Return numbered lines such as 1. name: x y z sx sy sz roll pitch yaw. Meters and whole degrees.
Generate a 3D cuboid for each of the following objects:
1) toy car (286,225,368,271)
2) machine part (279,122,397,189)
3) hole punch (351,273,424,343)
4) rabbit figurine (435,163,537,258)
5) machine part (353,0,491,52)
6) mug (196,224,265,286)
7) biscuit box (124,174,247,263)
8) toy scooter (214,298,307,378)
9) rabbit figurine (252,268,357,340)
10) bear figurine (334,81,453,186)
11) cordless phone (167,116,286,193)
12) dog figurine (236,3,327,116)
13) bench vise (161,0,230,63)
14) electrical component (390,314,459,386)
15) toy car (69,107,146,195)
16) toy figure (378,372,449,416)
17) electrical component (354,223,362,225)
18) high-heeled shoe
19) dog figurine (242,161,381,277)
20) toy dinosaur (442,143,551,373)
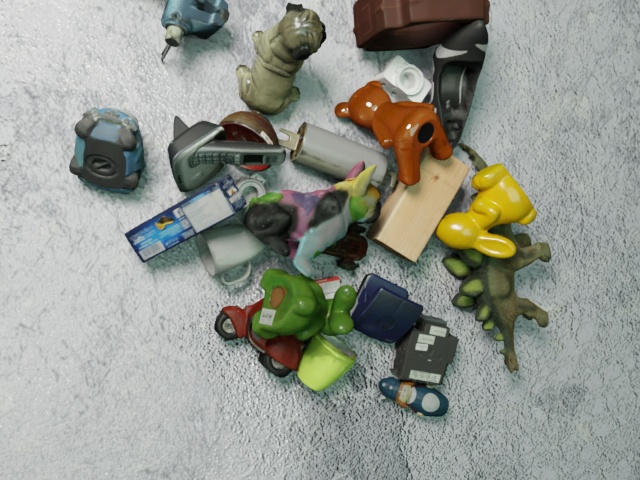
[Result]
1. toy car: -0.002 -0.003 1.009 0.202 0.053 0.089 15 95 -19
2. machine part: 0.036 -0.152 0.986 0.243 0.079 0.079 17 92 -17
3. hole punch: 0.125 0.141 1.048 0.142 0.092 0.115 25 93 -22
4. rabbit figurine: 0.305 -0.040 1.015 0.173 0.122 0.162 -34 95 6
5. machine part: 0.170 -0.393 0.929 0.201 0.201 0.087 -7 97 -15
6. mug: -0.150 0.020 0.953 0.107 0.081 0.109 -22 99 -24
7. biscuit box: -0.223 -0.034 0.886 0.203 0.063 0.059 -25 104 20
8. toy scooter: -0.091 0.158 0.993 0.184 0.075 0.135 39 84 -13
9. rabbit figurine: -0.005 0.116 0.929 0.170 0.159 0.121 22 66 -40
10. bear figurine: 0.126 -0.202 0.972 0.120 0.196 0.131 -39 132 -15
11. cordless phone: -0.151 -0.134 0.890 0.184 0.146 0.089 3 70 -7
12. dog figurine: -0.066 -0.280 0.880 0.121 0.191 0.172 6 97 -17
13. bench vise: -0.254 -0.422 0.831 0.240 0.129 0.223 22 83 -36
14. electrical component: 0.216 0.223 1.100 0.115 0.058 0.134 16 92 -20
15. toy car: -0.333 -0.156 0.858 0.109 0.161 0.103 12 49 -12
16. toy figure: 0.192 0.319 1.109 0.154 0.058 0.064 23 51 -17
17. electrical component: 0.063 -0.064 1.011 0.102 0.078 0.045 -5 118 -19
18. high-heeled shoe: 0.248 -0.264 0.960 0.086 0.248 0.145 -3 77 -2
19. dog figurine: -0.001 -0.061 0.912 0.191 0.108 0.219 40 90 -16
20. toy dinosaur: 0.359 0.036 1.096 0.199 0.105 0.471 -3 87 -12
